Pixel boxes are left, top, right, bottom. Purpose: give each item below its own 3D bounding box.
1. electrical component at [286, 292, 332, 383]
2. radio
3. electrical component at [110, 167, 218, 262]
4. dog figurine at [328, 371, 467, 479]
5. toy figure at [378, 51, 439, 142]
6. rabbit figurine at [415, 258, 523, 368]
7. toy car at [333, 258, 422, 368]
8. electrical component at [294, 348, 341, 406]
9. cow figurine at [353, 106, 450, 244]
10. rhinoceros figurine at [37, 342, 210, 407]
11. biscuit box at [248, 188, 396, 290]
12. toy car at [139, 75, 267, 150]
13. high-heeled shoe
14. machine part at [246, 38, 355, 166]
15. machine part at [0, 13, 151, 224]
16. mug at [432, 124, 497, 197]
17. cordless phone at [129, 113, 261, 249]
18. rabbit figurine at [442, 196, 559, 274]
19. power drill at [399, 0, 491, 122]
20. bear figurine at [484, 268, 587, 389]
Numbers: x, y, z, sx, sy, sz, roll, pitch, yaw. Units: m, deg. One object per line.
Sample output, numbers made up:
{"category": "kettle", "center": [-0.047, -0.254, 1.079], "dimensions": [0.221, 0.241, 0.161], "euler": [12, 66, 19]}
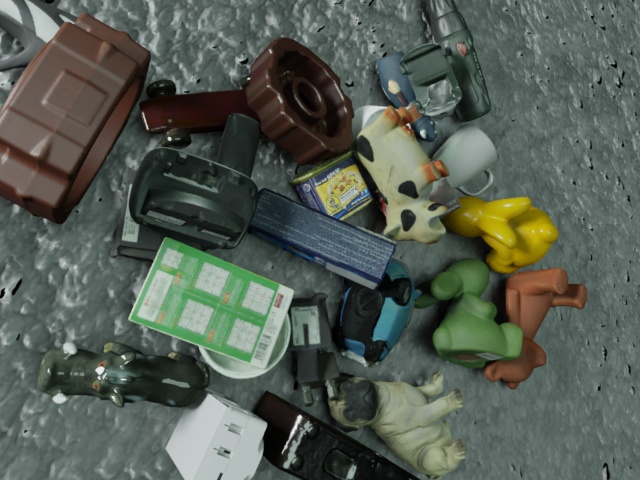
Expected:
{"category": "electrical component", "center": [-0.020, 0.135, 0.756], "dimensions": [0.075, 0.048, 0.119], "euler": [-7, 88, -7]}
{"category": "radio", "center": [0.019, 0.295, 0.724], "dimensions": [0.229, 0.131, 0.073], "euler": [34, 74, -19]}
{"category": "electrical component", "center": [-0.193, -0.024, 0.694], "dimensions": [0.134, 0.058, 0.115], "euler": [11, 83, -25]}
{"category": "dog figurine", "center": [0.104, 0.281, 0.797], "dimensions": [0.191, 0.121, 0.172], "euler": [-2, 85, -10]}
{"category": "toy figure", "center": [0.144, -0.227, 0.873], "dimensions": [0.064, 0.058, 0.154], "euler": [-31, 103, -18]}
{"category": "rabbit figurine", "center": [0.226, 0.107, 0.868], "dimensions": [0.159, 0.121, 0.170], "euler": [15, 61, -17]}
{"category": "toy car", "center": [0.093, 0.106, 0.796], "dimensions": [0.103, 0.109, 0.161], "euler": [18, 86, -48]}
{"category": "electrical component", "center": [-0.006, 0.187, 0.764], "dimensions": [0.063, 0.021, 0.094], "euler": [-11, 50, -4]}
{"category": "cow figurine", "center": [0.117, -0.079, 0.774], "dimensions": [0.195, 0.127, 0.085], "euler": [58, 34, 3]}
{"category": "rhinoceros figurine", "center": [-0.227, 0.164, 0.632], "dimensions": [0.190, 0.112, 0.073], "euler": [16, 81, -31]}
{"category": "biscuit box", "center": [-0.002, -0.002, 0.736], "dimensions": [0.203, 0.059, 0.063], "euler": [24, 76, 6]}
{"category": "toy car", "center": [-0.143, -0.174, 0.733], "dimensions": [0.202, 0.053, 0.089], "euler": [-16, 89, -30]}
{"category": "high-heeled shoe", "center": [-0.378, -0.301, 0.622], "dimensions": [0.145, 0.086, 0.248], "euler": [-38, 105, -28]}
{"category": "machine part", "center": [-0.025, -0.191, 0.753], "dimensions": [0.179, 0.056, 0.179], "euler": [26, 51, -38]}
{"category": "machine part", "center": [-0.273, -0.125, 0.585], "dimensions": [0.087, 0.201, 0.201], "euler": [29, 74, -16]}
{"category": "mug", "center": [0.232, -0.119, 0.895], "dimensions": [0.107, 0.081, 0.109], "euler": [-37, 107, -6]}
{"category": "cordless phone", "center": [-0.142, -0.091, 0.661], "dimensions": [0.146, 0.089, 0.184], "euler": [18, 67, -22]}
{"category": "rabbit figurine", "center": [0.286, -0.018, 0.884], "dimensions": [0.173, 0.162, 0.122], "euler": [21, 89, -5]}
{"category": "power drill", "center": [0.198, -0.290, 0.864], "dimensions": [0.231, 0.086, 0.207], "euler": [65, 31, -14]}
{"category": "bear figurine", "center": [0.355, 0.153, 0.899], "dimensions": [0.120, 0.132, 0.196], "euler": [31, 66, -35]}
